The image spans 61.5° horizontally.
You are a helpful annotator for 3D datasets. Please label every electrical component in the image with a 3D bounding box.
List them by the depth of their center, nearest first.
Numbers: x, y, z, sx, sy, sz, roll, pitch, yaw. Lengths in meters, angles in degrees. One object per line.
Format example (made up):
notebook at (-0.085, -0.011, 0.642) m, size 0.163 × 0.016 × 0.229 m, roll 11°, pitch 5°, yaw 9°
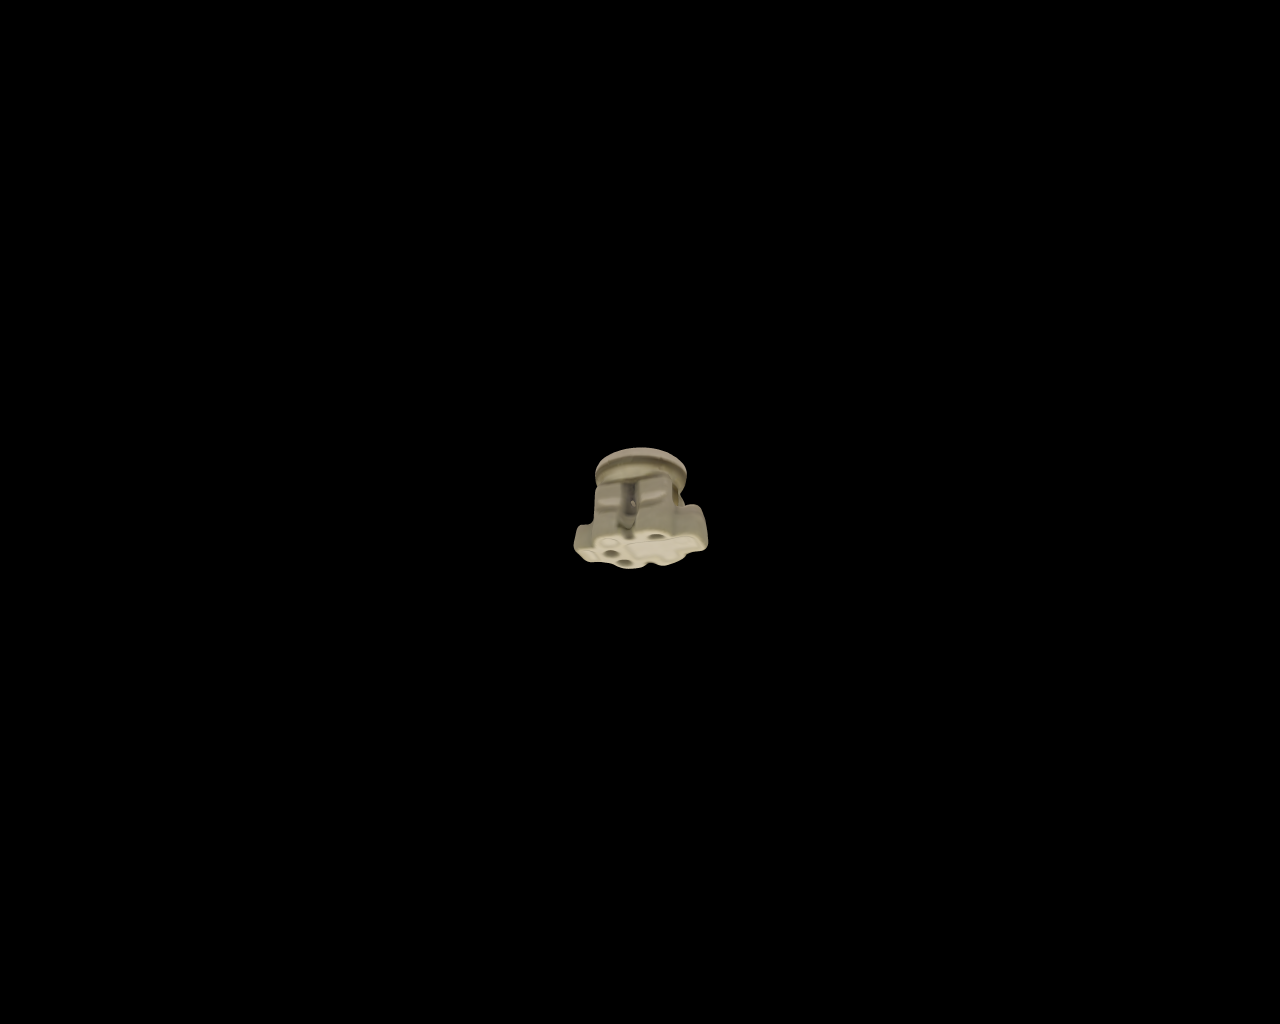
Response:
electrical component at (0.001, -0.003, 0.650) m, size 0.078 × 0.057 × 0.058 m, roll -8°, pitch -28°, yaw 16°
